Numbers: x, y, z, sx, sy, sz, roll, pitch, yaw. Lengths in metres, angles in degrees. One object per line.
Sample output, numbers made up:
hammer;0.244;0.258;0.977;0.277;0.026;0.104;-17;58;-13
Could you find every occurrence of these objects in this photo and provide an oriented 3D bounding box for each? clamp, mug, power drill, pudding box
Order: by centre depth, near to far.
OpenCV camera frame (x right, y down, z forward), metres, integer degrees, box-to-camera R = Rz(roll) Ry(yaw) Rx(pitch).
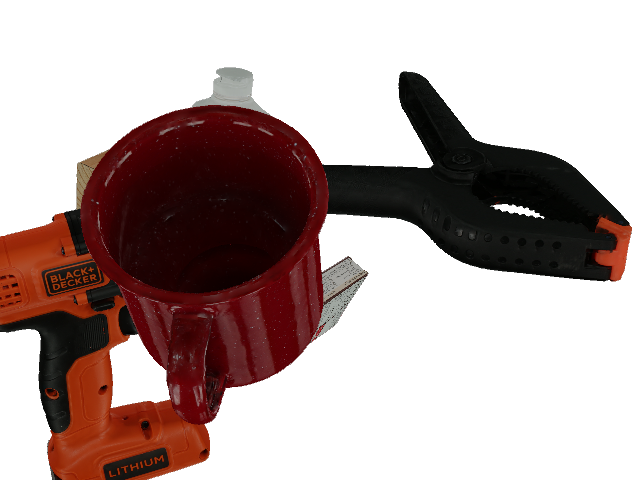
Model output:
mug;-0.042;0.017;0.422;0.093;0.117;0.081;0;-35;4
clamp;0.065;-0.027;0.583;0.164;0.036;0.210;-29;44;-31
power drill;-0.120;0.063;0.678;0.184;0.188;0.057;-13;28;-13
pudding box;-0.001;0.076;1.253;0.039;0.090;0.113;38;33;13

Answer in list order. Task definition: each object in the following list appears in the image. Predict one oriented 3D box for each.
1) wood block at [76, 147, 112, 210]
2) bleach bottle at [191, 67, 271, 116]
wood block;-0.145;-0.058;1.091;0.090;0.091;0.205;25;34;23
bleach bottle;-0.071;-0.018;0.888;0.102;0.251;0.068;4;24;-5
